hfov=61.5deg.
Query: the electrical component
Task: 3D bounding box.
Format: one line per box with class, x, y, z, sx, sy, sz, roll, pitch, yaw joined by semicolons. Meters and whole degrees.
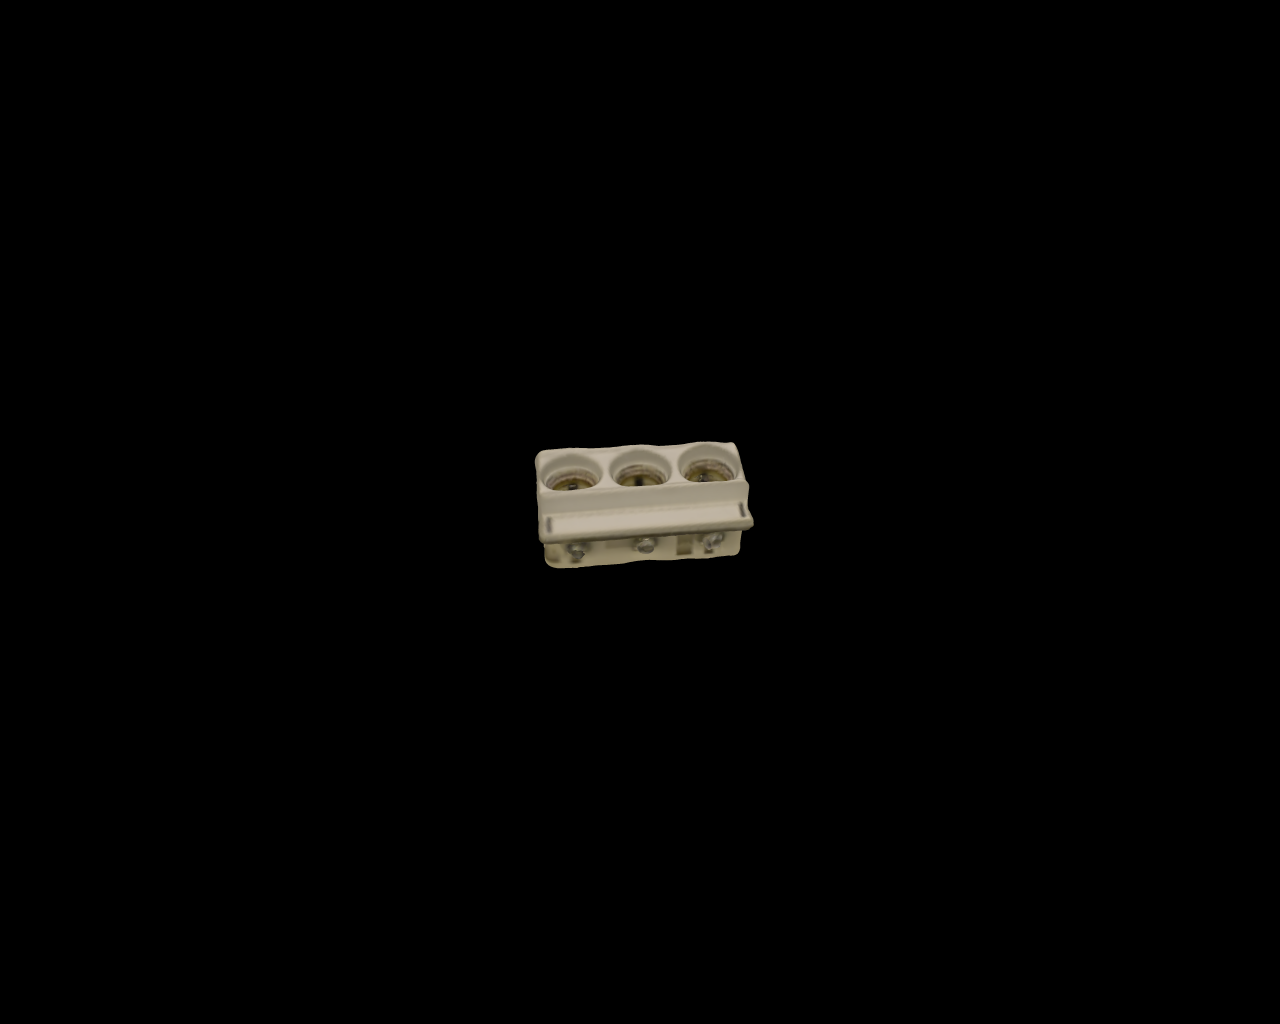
electrical component;0.001;-0.003;0.650;0.121;0.063;0.079;-4;39;-4
